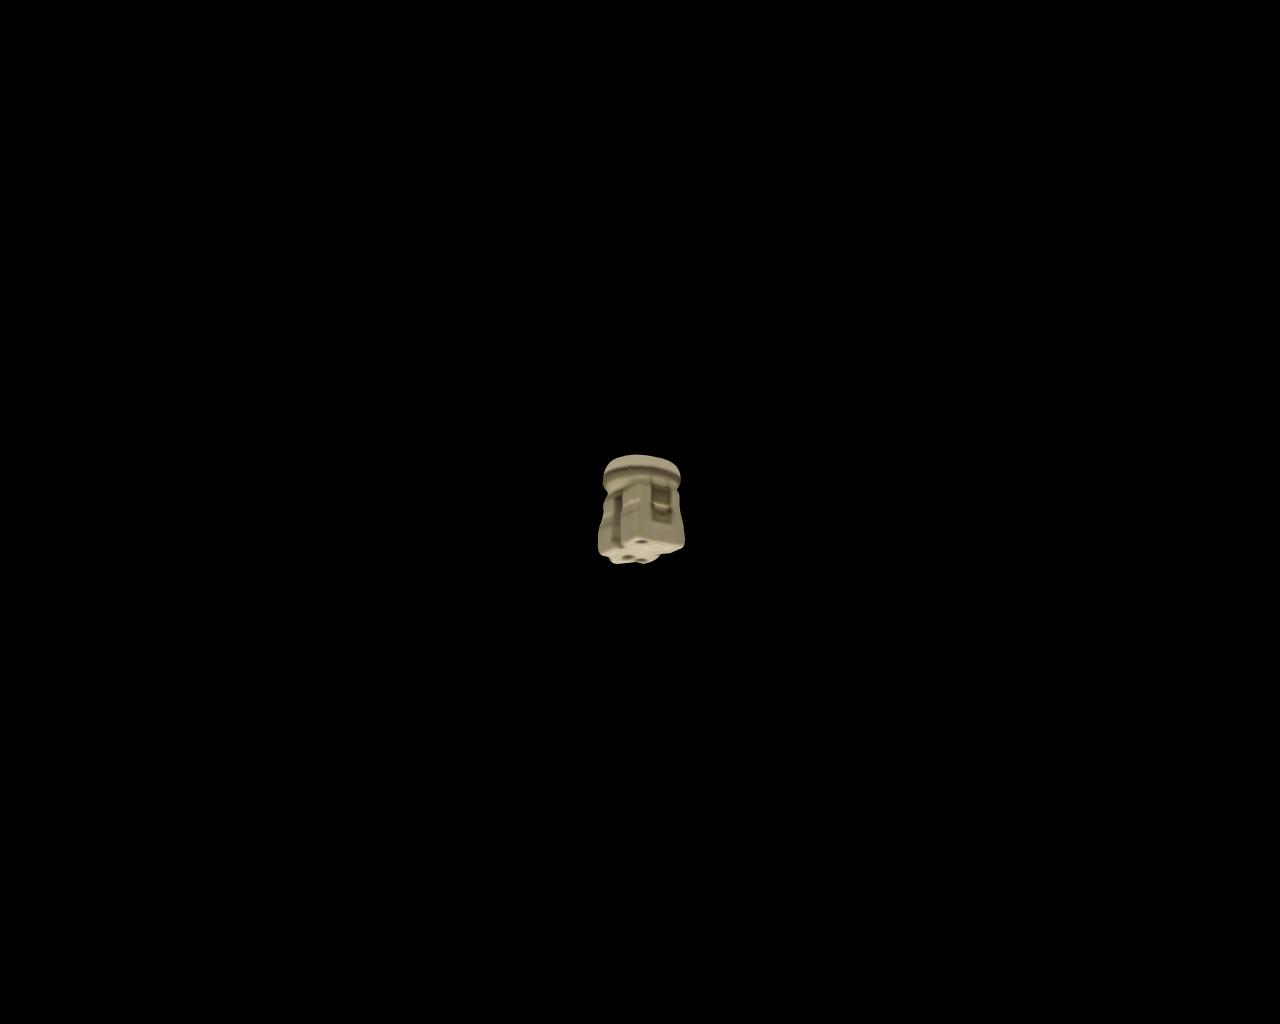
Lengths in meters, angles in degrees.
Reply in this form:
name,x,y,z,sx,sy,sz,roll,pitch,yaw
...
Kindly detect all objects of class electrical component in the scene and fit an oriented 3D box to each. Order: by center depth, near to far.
name,x,y,z,sx,sy,sz,roll,pitch,yaw
electrical component,0.001,-0.003,0.650,0.048,0.055,0.066,14,-24,-33
